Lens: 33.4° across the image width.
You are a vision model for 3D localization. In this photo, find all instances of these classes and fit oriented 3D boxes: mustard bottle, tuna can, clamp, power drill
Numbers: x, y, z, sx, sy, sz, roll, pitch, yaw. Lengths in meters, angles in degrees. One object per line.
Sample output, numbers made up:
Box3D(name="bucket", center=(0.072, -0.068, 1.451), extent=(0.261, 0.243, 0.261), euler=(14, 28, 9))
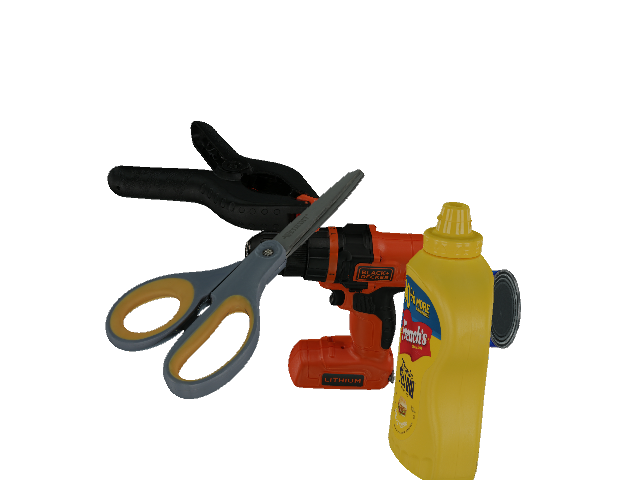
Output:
Box3D(name="mustard bottle", center=(0.087, 0.067, 0.756), extent=(0.058, 0.192, 0.096), euler=(1, 16, -13))
Box3D(name="tuna can", center=(0.186, 0.074, 1.163), extent=(0.034, 0.086, 0.086), euler=(0, 0, 34))
Box3D(name="clamp", center=(-0.081, -0.043, 0.847), extent=(0.172, 0.039, 0.120), euler=(26, 45, 33))
Box3D(name="power drill", center=(0.014, 0.064, 1.025), extent=(0.184, 0.188, 0.057), euler=(4, 43, -6))

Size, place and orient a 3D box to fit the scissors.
Box3D(name="scissors", center=(-0.051, 0.012, 0.624), extent=(0.096, 0.016, 0.201), euler=(11, 43, 18))
